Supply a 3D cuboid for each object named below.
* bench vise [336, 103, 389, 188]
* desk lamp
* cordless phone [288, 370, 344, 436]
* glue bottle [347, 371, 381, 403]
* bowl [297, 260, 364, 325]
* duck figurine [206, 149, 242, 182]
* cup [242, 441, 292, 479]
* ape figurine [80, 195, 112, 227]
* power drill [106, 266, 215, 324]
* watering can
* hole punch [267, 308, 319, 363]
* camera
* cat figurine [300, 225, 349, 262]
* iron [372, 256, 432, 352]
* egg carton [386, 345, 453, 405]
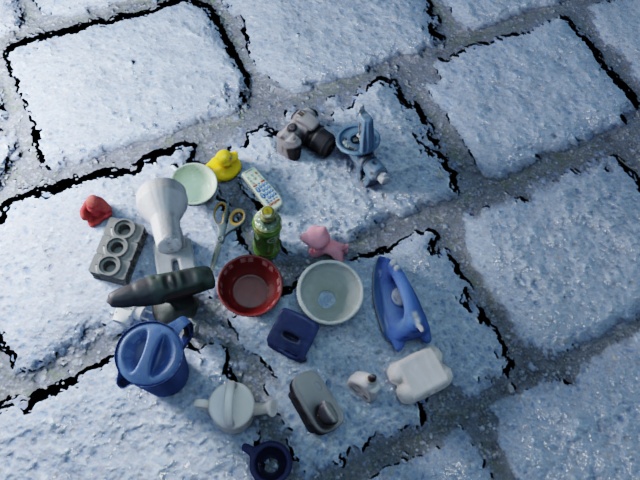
[{"bbox_3d":[0.132,-0.256,1.526,0.207,0.220,0.122,41,69,11],"label":"bench vise"},{"bbox_3d":[-0.359,-0.017,1.371,0.118,0.213,0.203,-12,69,-11],"label":"desk lamp"},{"bbox_3d":[-0.004,0.356,1.273,0.094,0.185,0.147,-32,74,-18],"label":"cordless phone"},{"bbox_3d":[0.108,0.327,1.305,0.078,0.173,0.037,40,69,11],"label":"glue bottle"},{"bbox_3d":[0.022,0.138,1.427,0.167,0.075,0.167,3,67,-6],"label":"bowl"},{"bbox_3d":[-0.262,-0.207,1.532,0.105,0.086,0.077,-22,71,-15],"label":"duck figurine"},{"bbox_3d":[-0.120,0.484,1.254,0.117,0.095,0.092,29,67,6],"label":"cup"},{"bbox_3d":[-0.566,-0.083,1.440,0.078,0.092,0.076,4,67,-5],"label":"ape figurine"},{"bbox_3d":[-0.351,0.132,1.312,0.230,0.208,0.075,-19,71,-14],"label":"power drill"},{"bbox_3d":[-0.183,0.359,1.245,0.173,0.194,0.101,-15,70,-12],"label":"watering can"},{"bbox_3d":[-0.064,0.229,1.370,0.108,0.091,0.101,26,67,5],"label":"hole punch"},{"bbox_3d":[-0.030,-0.285,1.584,0.136,0.101,0.143,36,68,9],"label":"camera"},{"bbox_3d":[0.013,0.005,1.458,0.127,0.118,0.067,19,67,2],"label":"cat figurine"},{"bbox_3d":[0.197,0.134,1.413,0.119,0.141,0.258,-14,70,-12],"label":"iron"},{"bbox_3d":[0.240,0.326,1.378,0.150,0.069,0.107,-23,72,-15],"label":"egg carton"}]
